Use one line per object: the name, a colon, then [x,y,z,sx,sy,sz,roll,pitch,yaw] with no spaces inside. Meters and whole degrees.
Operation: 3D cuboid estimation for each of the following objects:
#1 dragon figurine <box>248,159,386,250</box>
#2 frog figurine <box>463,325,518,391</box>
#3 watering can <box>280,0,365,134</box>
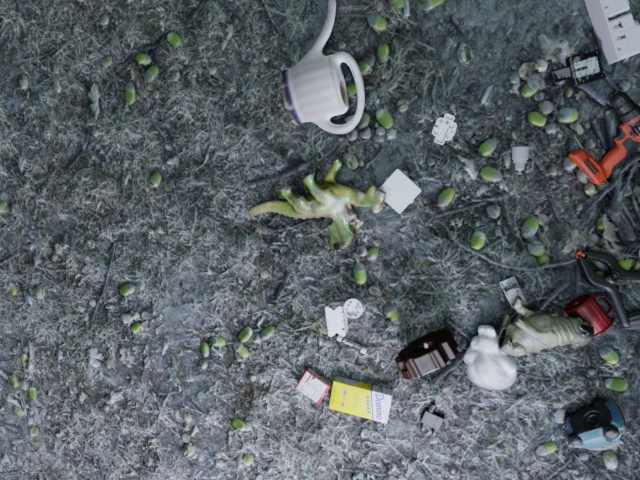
dragon figurine: [0.004,-0.073,1.442,0.406,0.124,0.241,-26,99,31]
frog figurine: [0.456,0.314,1.372,0.138,0.124,0.157,14,116,31]
watering can: [-0.005,-0.447,1.375,0.223,0.105,0.346,-12,97,16]
